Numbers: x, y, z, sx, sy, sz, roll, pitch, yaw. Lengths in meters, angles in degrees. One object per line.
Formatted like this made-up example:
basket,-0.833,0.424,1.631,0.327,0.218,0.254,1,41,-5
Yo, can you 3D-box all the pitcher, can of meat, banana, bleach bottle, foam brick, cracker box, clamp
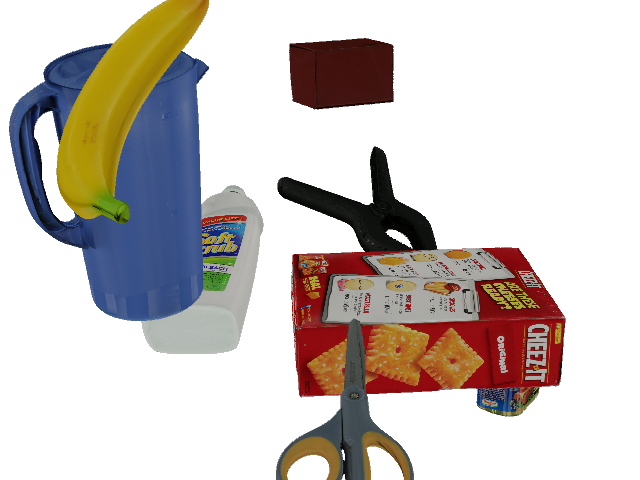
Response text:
pitcher,-0.179,-0.049,0.975,0.149,0.243,0.145,2,28,8
can of meat,0.213,0.141,1.195,0.058,0.084,0.101,9,15,27
banana,-0.120,-0.081,0.656,0.070,0.197,0.037,-1,-38,17
bleach bottle,-0.120,0.019,1.166,0.102,0.068,0.250,0,35,5
foam brick,0.019,-0.145,0.927,0.078,0.051,0.053,-8,20,-24
cracker box,0.083,0.067,0.919,0.213,0.072,0.164,-1,20,-3
clamp,0.058,-0.028,1.266,0.164,0.036,0.210,-16,51,-29

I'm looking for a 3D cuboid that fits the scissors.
scissors,0.006,0.118,0.729,0.096,0.016,0.202,-6,32,-12
